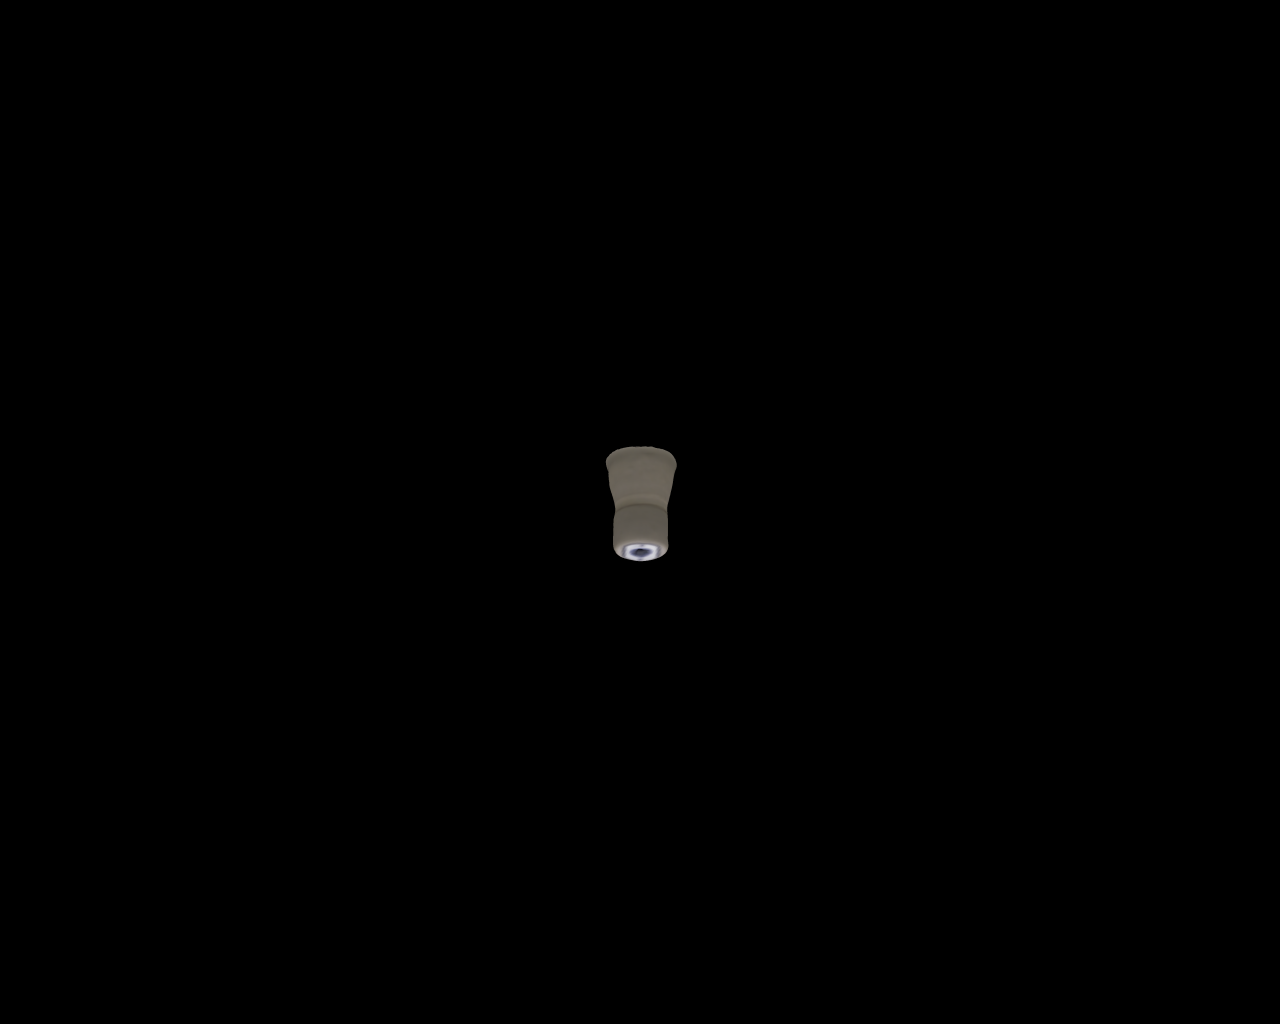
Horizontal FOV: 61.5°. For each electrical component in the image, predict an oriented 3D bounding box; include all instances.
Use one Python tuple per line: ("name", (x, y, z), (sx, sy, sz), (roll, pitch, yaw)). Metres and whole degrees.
("electrical component", (0.001, -0.003, 0.650), (0.044, 0.065, 0.044), (0, -25, 0))
